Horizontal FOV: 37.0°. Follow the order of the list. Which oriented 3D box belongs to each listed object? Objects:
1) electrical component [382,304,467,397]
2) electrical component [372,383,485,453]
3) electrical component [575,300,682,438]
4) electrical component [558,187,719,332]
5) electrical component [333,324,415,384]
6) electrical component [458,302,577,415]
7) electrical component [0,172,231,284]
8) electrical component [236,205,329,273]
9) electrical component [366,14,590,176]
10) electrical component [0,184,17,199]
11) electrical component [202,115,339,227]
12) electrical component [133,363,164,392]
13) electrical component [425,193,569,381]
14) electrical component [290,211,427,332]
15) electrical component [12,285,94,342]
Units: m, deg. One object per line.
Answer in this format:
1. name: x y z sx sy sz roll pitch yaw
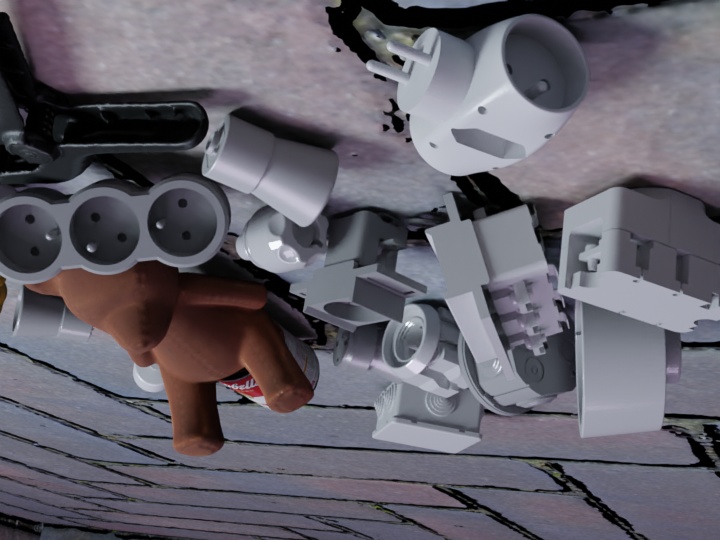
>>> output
1. electrical component: 0.054 0.058 0.804 0.057 0.058 0.078 23 142 -31
2. electrical component: 0.066 0.139 1.037 0.100 0.048 0.099 12 160 -8
3. electrical component: 0.167 0.050 0.671 0.060 0.108 0.108 -1 159 9
4. electrical component: 0.158 -0.008 0.582 0.089 0.055 0.050 17 159 -22
5. electrical component: 0.011 0.064 0.859 0.055 0.045 0.045 15 159 -15
6. electrical component: 0.112 0.058 0.752 0.080 0.080 0.051 21 152 -30
7. electrical component: -0.145 -0.028 0.637 0.138 0.052 0.073 -6 -170 -3
8. electrical component: -0.052 -0.019 0.660 0.043 0.043 0.062 24 156 -36
9. electrical component: 0.042 -0.078 0.457 0.079 0.043 0.077 17 158 -22
10. electrical component: -0.264 -0.046 0.673 0.079 0.044 0.077 0 159 22
11. electrical component: -0.050 -0.055 0.567 0.065 0.044 0.044 22 157 -22
12. electrical component: -0.203 0.100 1.056 0.040 0.040 0.078 12 160 -10
13. electrical component: 0.086 0.009 0.646 0.063 0.078 0.121 -18 155 7
14. electrical component: 0.000 0.000 0.660 0.042 0.063 0.081 26 154 -37
15. electrical component: -0.259 0.040 0.917 0.065 0.044 0.044 12 161 -22
